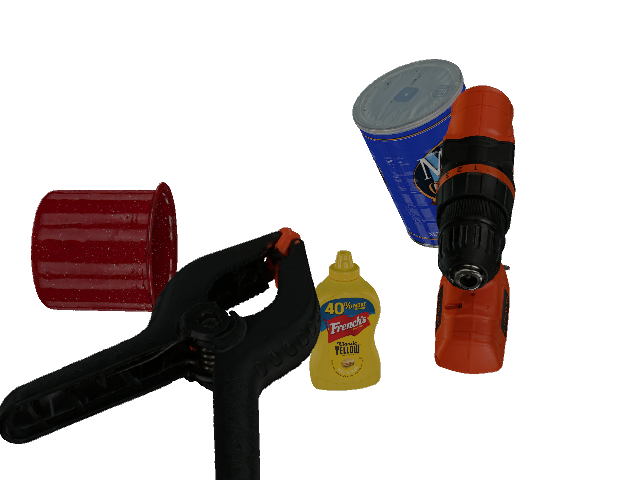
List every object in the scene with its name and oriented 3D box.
[{"bbox_3d":[0.033,0.105,1.436,0.096,0.192,0.058,-3,19,-6],"label":"mustard bottle"},{"bbox_3d":[-0.144,0.007,0.734,0.081,0.093,0.117,1,0,3],"label":"mug"},{"bbox_3d":[-0.044,0.056,0.478,0.120,0.039,0.171,29,48,22],"label":"clamp"},{"bbox_3d":[0.102,-0.078,0.973,0.103,0.140,0.103,-19,35,14],"label":"coffee can"},{"bbox_3d":[0.111,0.010,0.767,0.057,0.188,0.184,6,45,10],"label":"power drill"}]
